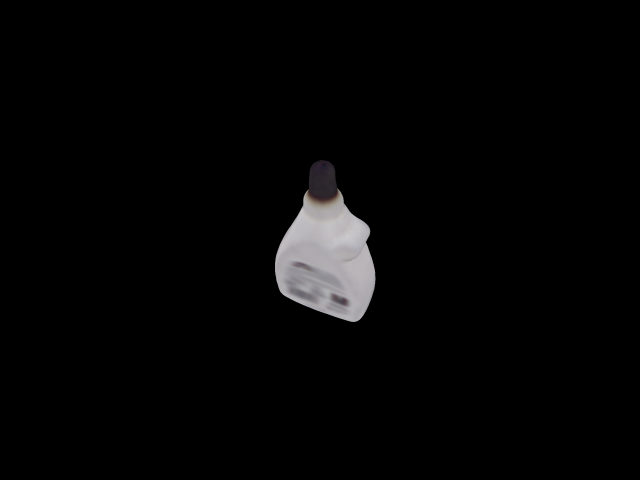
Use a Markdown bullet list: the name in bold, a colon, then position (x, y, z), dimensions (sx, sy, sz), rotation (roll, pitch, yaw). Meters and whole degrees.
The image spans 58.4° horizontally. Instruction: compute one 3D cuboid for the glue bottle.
- **glue bottle**: position (0.004, 0.001, 0.400), dimensions (0.078, 0.173, 0.037), rotation (21, 62, 12)
